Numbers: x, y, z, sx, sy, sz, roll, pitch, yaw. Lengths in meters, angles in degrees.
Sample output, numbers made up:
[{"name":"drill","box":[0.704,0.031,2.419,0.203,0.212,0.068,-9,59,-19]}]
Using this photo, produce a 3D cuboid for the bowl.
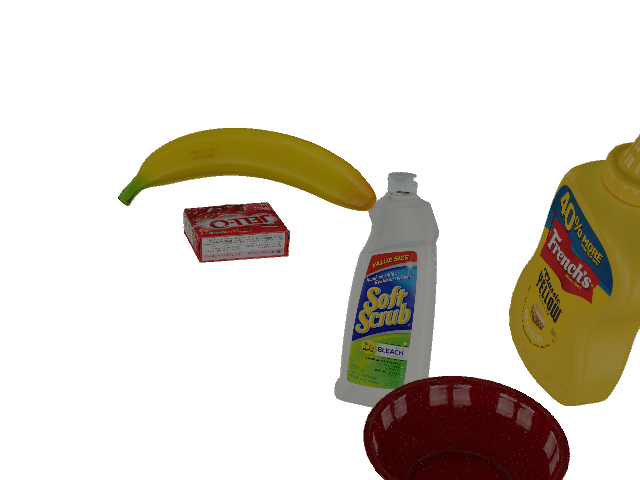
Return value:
[{"name":"bowl","box":[0.114,0.178,0.853,0.162,0.055,0.162,0,31,0]}]

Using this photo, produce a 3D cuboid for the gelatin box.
[{"name":"gelatin box","box":[-0.081,-0.009,1.022,0.089,0.030,0.073,-5,25,-17]}]

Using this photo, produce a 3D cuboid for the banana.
[{"name":"banana","box":[-0.053,-0.054,0.819,0.198,0.069,0.037,1,-19,11]}]

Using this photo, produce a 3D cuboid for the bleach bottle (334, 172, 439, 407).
[{"name":"bleach bottle","box":[0.072,0.052,1.138,0.103,0.251,0.068,8,15,21]}]

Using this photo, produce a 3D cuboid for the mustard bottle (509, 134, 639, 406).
[{"name":"mustard bottle","box":[0.169,0.010,0.641,0.058,0.096,0.192,-5,-41,-14]}]
